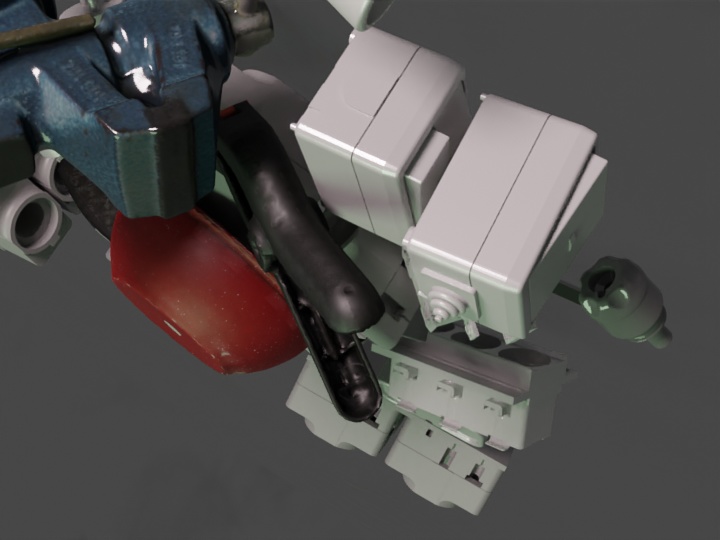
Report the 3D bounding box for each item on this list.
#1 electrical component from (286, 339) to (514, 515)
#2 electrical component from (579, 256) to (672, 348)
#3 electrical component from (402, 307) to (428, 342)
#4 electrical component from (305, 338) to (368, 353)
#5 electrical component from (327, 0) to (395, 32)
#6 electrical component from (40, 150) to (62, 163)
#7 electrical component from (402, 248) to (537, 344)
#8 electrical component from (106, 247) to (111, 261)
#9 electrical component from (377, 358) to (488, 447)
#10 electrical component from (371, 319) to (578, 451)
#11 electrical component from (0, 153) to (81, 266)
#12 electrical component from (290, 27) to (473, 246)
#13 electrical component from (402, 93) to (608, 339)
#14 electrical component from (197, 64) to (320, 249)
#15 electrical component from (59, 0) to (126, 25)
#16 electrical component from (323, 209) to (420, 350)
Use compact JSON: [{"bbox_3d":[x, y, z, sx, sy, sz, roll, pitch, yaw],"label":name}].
[{"bbox_3d":[0.039,0.131,0.938,0.186,0.060,0.105,29,-164,9],"label":"electrical component"},{"bbox_3d":[0.140,0.021,0.549,0.061,0.035,0.035,39,163,-33],"label":"electrical component"},{"bbox_3d":[0.000,0.000,0.681,0.108,0.060,0.108,19,179,0],"label":"electrical component"},{"bbox_3d":[-0.019,0.043,0.878,0.055,0.055,0.047,34,160,-10],"label":"electrical component"},{"bbox_3d":[-0.014,-0.122,0.387,0.065,0.044,0.044,35,165,3],"label":"electrical component"},{"bbox_3d":[-0.218,-0.100,0.827,0.066,0.048,0.055,19,168,37],"label":"electrical component"},{"bbox_3d":[0.059,0.000,0.558,0.042,0.064,0.081,121,132,-73],"label":"electrical component"},{"bbox_3d":[-0.156,-0.018,0.863,0.061,0.096,0.062,15,158,47],"label":"electrical component"},{"bbox_3d":[0.068,0.088,0.842,0.095,0.059,0.053,27,164,15],"label":"electrical component"},{"bbox_3d":[0.078,0.076,0.755,0.121,0.063,0.079,18,-160,39],"label":"electrical component"},{"bbox_3d":[-0.292,-0.093,0.870,0.060,0.105,0.186,23,162,28],"label":"electrical component"},{"bbox_3d":[0.018,-0.054,0.495,0.061,0.061,0.096,26,164,18],"label":"electrical component"},{"bbox_3d":[0.063,-0.015,0.465,0.061,0.096,0.061,23,163,19],"label":"electrical component"},{"bbox_3d":[-0.078,-0.065,0.640,0.089,0.061,0.150,36,164,-15],"label":"electrical component"},{"bbox_3d":[-0.140,-0.125,0.592,0.077,0.044,0.079,38,151,52],"label":"electrical component"},{"bbox_3d":[0.008,-0.010,0.596,0.056,0.089,0.050,39,163,-27],"label":"electrical component"}]
